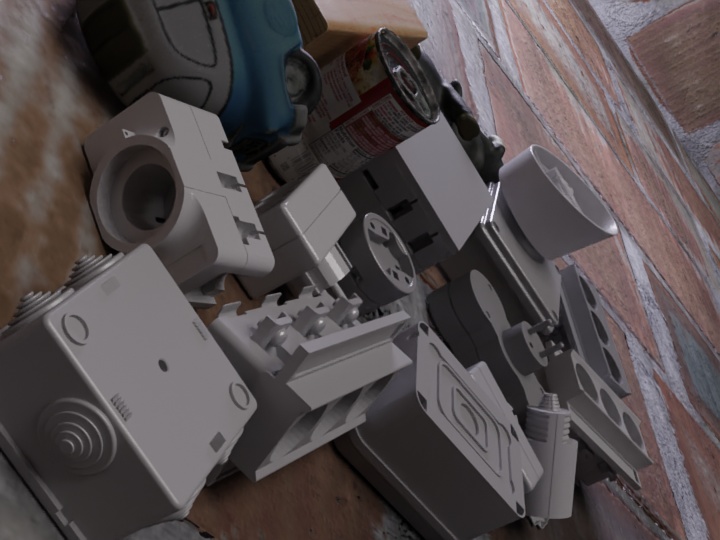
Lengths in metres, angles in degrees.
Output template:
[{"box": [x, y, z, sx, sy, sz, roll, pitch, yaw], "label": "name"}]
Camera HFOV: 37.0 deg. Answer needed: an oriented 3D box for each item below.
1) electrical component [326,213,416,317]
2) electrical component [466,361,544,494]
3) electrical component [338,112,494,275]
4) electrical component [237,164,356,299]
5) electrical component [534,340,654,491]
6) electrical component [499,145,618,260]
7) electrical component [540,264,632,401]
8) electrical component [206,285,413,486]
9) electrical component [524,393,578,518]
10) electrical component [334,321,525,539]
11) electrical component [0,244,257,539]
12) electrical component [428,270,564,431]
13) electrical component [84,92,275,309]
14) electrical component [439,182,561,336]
[{"box": [0.000, 0.000, 0.660, 0.055, 0.047, 0.055, 46, 26, -31], "label": "electrical component"}, {"box": [0.082, 0.105, 0.709, 0.083, 0.047, 0.076, 62, 22, 3], "label": "electrical component"}, {"box": [0.038, -0.057, 0.790, 0.089, 0.062, 0.150, 58, 23, -6], "label": "electrical component"}, {"box": [-0.030, -0.008, 0.608, 0.075, 0.047, 0.083, 58, 23, -11], "label": "electrical component"}, {"box": [0.177, 0.123, 0.866, 0.121, 0.063, 0.078, 43, 28, -37], "label": "electrical component"}, {"box": [0.162, -0.058, 0.897, 0.099, 0.064, 0.099, 46, 27, -31], "label": "electrical component"}, {"box": [0.189, 0.064, 0.961, 0.079, 0.063, 0.121, 39, 31, -42], "label": "electrical component"}, {"box": [-0.031, 0.049, 0.512, 0.063, 0.078, 0.121, 42, 19, 14], "label": "electrical component"}, {"box": [0.127, 0.125, 0.737, 0.043, 0.043, 0.081, 5, 90, -63], "label": "electrical component"}, {"box": [0.040, 0.096, 0.618, 0.113, 0.057, 0.078, 49, 25, -26], "label": "electrical component"}, {"box": [-0.092, 0.046, 0.411, 0.099, 0.048, 0.099, 57, 23, -9], "label": "electrical component"}, {"box": [0.113, 0.062, 0.791, 0.138, 0.074, 0.052, 64, 23, 9], "label": "electrical component"}, {"box": [-0.088, -0.032, 0.508, 0.056, 0.050, 0.089, 11, 53, -62], "label": "electrical component"}, {"box": [0.117, -0.004, 0.901, 0.108, 0.056, 0.108, 55, 23, -14], "label": "electrical component"}]
